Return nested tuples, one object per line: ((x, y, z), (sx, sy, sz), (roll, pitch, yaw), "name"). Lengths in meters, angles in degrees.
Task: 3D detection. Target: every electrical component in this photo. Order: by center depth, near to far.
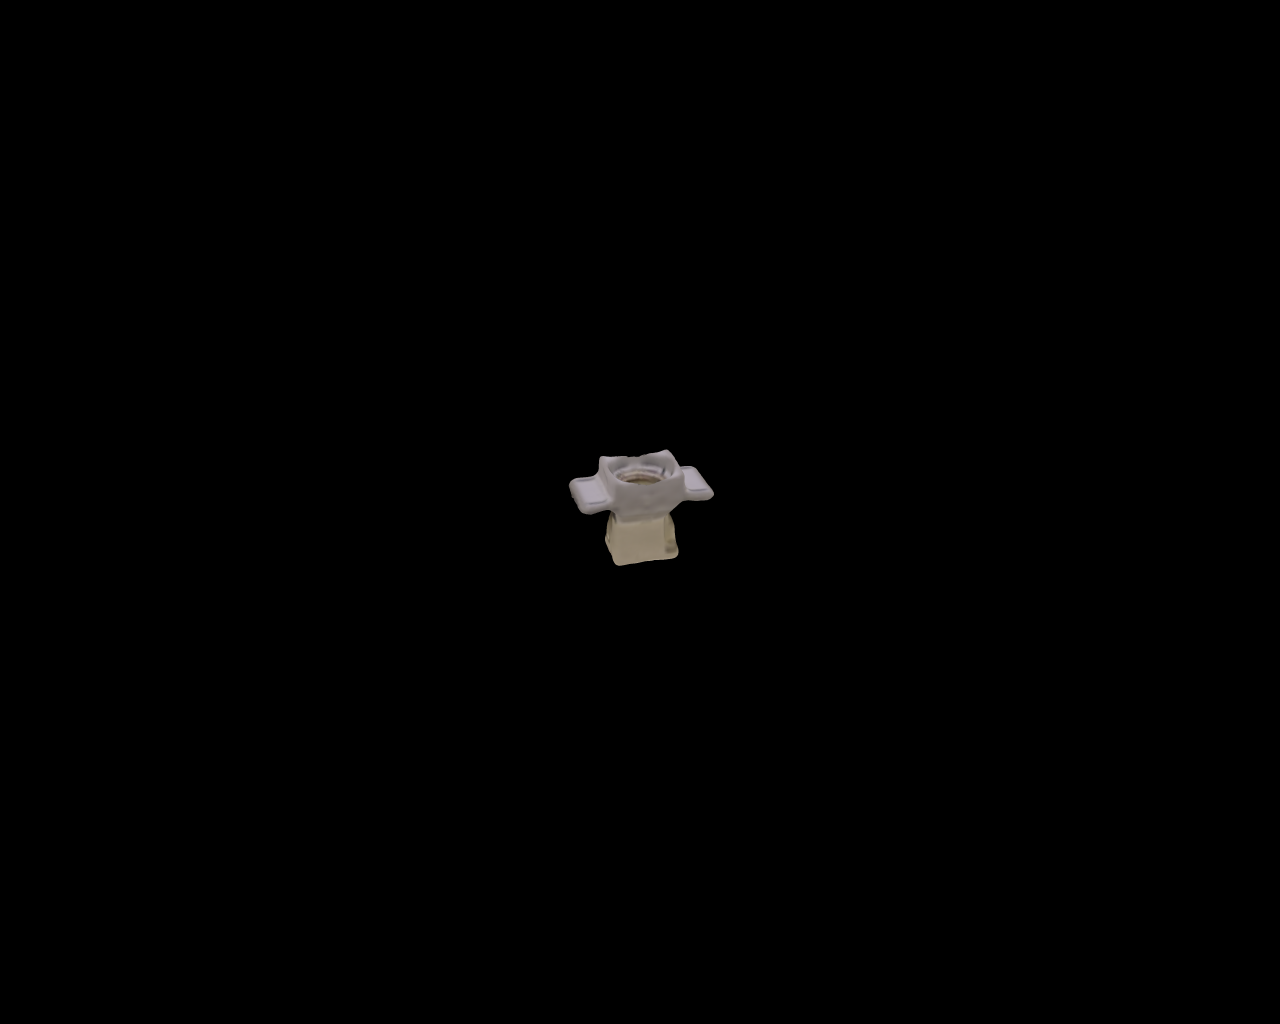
((0.001, -0.003, 0.650), (0.081, 0.063, 0.042), (-6, 28, -12), "electrical component")
